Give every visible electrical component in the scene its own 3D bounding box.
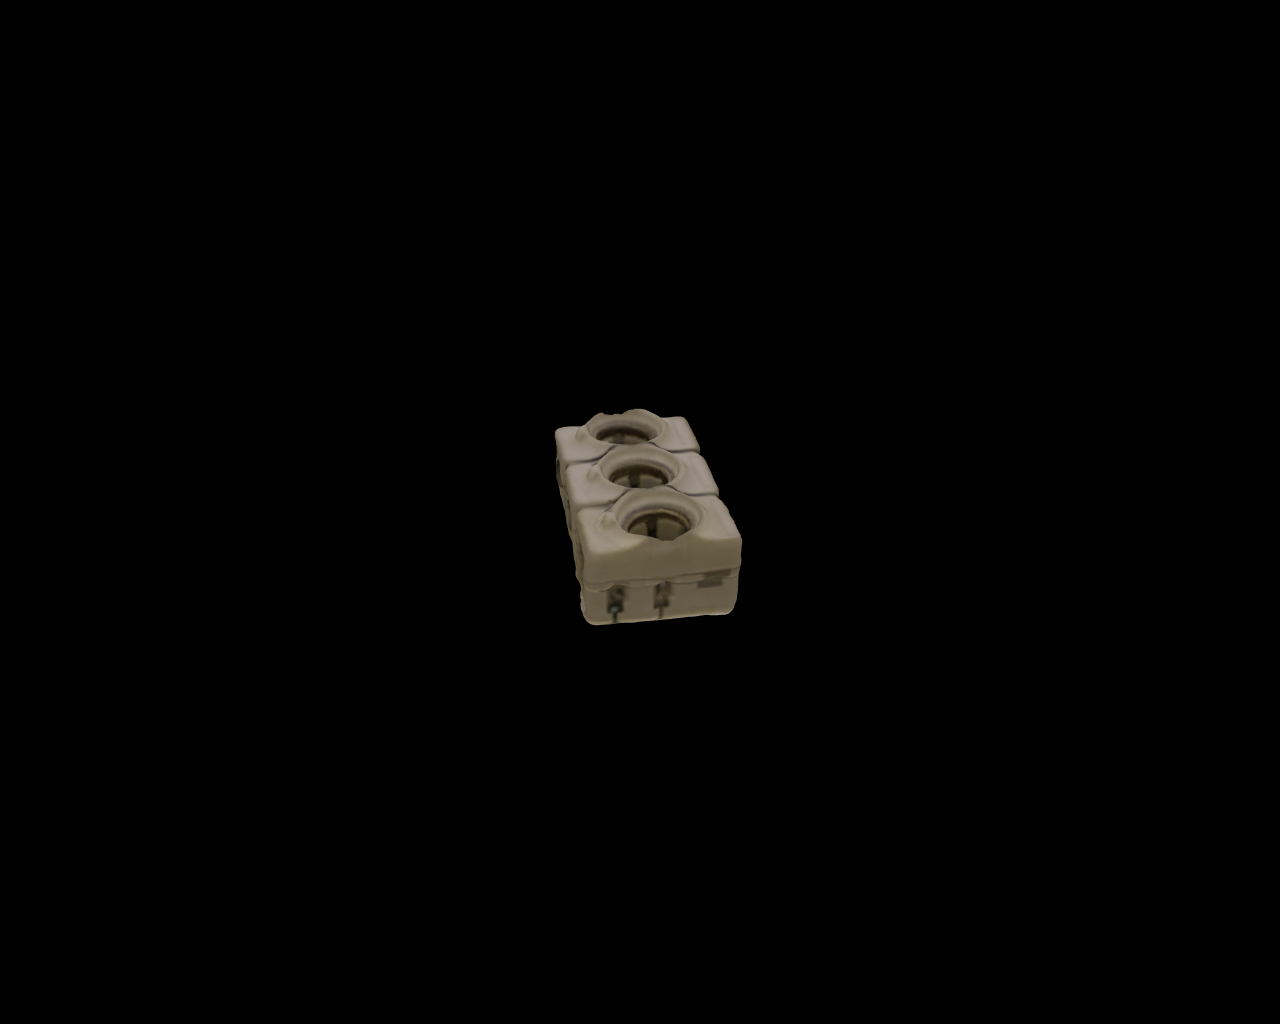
[{"bbox_3d":[0.001,-0.003,0.650,0.089,0.061,0.150,-6,33,-9],"label":"electrical component"}]
